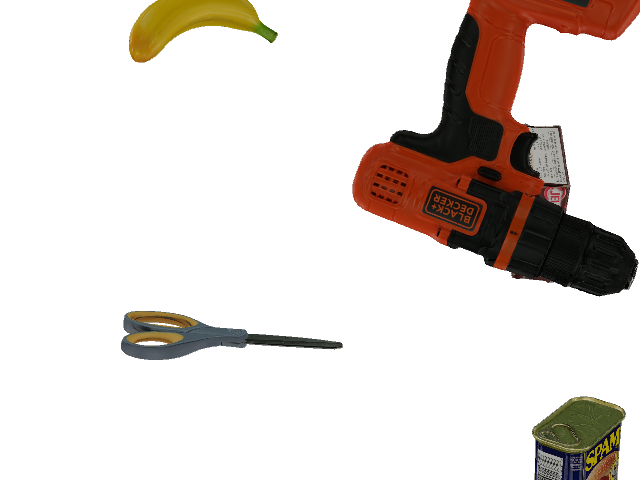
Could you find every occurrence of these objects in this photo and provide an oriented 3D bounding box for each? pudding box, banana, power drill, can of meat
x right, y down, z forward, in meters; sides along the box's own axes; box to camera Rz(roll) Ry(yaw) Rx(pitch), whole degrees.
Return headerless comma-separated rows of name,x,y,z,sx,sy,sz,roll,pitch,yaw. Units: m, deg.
pudding box,0.178,-0.033,0.876,0.039,0.090,0.113,5,31,3
banana,-0.121,-0.211,1.023,0.070,0.037,0.197,44,38,19
power drill,0.131,-0.074,0.660,0.184,0.188,0.057,21,7,7
can of meat,0.241,0.207,1.002,0.058,0.084,0.101,14,24,38

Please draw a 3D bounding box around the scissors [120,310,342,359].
scissors,-0.089,0.093,0.952,0.202,0.016,0.096,9,18,14
